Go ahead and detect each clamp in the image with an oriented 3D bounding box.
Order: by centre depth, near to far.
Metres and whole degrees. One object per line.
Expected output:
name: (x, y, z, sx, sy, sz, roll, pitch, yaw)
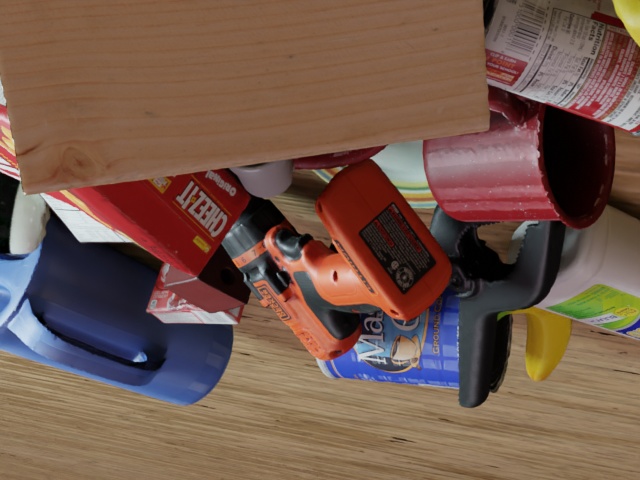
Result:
clamp: (0.094, 0.015, 0.739, 0.164, 0.036, 0.210, 43, 141, 10)

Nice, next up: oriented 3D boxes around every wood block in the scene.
wood block: (-0.036, -0.086, 0.491, 0.206, 0.091, 0.090, -9, -163, -6)

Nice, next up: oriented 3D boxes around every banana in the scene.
banana: (0.173, 0.063, 0.862, 0.037, 0.069, 0.197, 49, -177, 32)

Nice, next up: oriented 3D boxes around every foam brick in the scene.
foam brick: (-0.084, 0.013, 0.873, 0.053, 0.078, 0.051, 32, 152, -34)

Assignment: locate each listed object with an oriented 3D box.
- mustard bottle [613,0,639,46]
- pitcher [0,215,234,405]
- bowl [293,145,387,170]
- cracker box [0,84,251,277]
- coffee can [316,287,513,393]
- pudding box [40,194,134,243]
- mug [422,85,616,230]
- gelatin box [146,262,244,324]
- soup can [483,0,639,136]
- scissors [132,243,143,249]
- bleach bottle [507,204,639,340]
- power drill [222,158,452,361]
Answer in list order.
mustard bottle: (0.202, -0.085, 0.486, 0.058, 0.096, 0.191, -13, 144, 42)
pitcher: (-0.199, 0.078, 1.003, 0.242, 0.149, 0.145, 29, 147, -36)
bowl: (-0.028, -0.104, 0.619, 0.162, 0.055, 0.162, 12, 156, 5)
cracker box: (-0.169, -0.073, 0.658, 0.214, 0.072, 0.164, 24, 165, 37)
coffee can: (0.077, 0.068, 0.874, 0.140, 0.102, 0.102, 2, 153, 24)
pudding box: (-0.175, -0.044, 0.827, 0.090, 0.039, 0.113, 1, 139, 31)
mug: (0.106, -0.056, 0.608, 0.082, 0.093, 0.117, -1, 161, 40)
gelatin box: (-0.103, 0.035, 0.937, 0.089, 0.073, 0.030, -2, 150, 33)
soup can: (0.124, -0.099, 0.532, 0.102, 0.068, 0.069, 17, 156, -6)
scissors: (-0.153, -0.040, 0.873, 0.096, 0.016, 0.202, 16, 155, -4)
bleach bottle: (0.264, 0.044, 0.775, 0.250, 0.068, 0.103, 20, 155, -19)
power drill: (-0.005, 0.001, 0.748, 0.184, 0.057, 0.188, 51, 155, -10)
